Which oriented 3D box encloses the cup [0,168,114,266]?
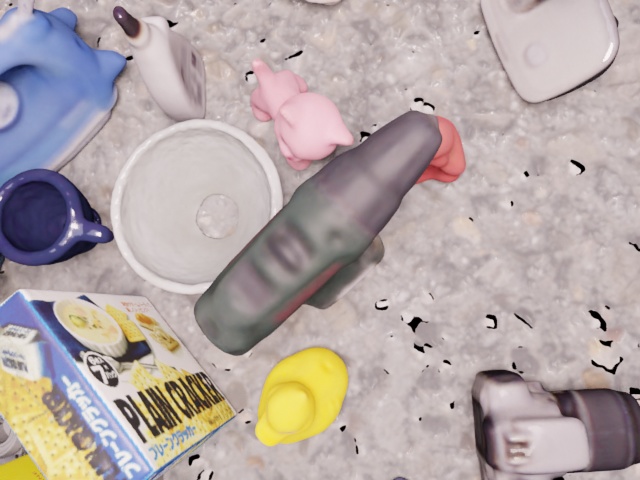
[{"bbox_3d":[-0.246,-0.014,0.568,0.117,0.095,0.092,13,85,8],"label":"cup"}]

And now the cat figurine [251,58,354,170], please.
[{"bbox_3d":[-0.023,-0.120,0.547,0.067,0.118,0.127,-37,81,1],"label":"cat figurine"}]

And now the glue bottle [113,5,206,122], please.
[{"bbox_3d":[-0.150,-0.172,0.538,0.037,0.173,0.078,-2,83,6],"label":"glue bottle"}]

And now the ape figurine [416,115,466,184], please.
[{"bbox_3d":[0.104,-0.088,0.542,0.077,0.092,0.076,35,88,9],"label":"ape figurine"}]

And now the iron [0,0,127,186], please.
[{"bbox_3d":[-0.323,-0.126,0.567,0.118,0.141,0.258,40,89,9],"label":"iron"}]

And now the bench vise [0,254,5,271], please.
[{"bbox_3d":[-0.362,0.061,0.508,0.121,0.220,0.207,-11,82,5],"label":"bench vise"}]

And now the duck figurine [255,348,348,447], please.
[{"bbox_3d":[-0.020,0.148,0.530,0.077,0.086,0.104,43,89,9],"label":"duck figurine"}]

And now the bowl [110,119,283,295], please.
[{"bbox_3d":[-0.113,-0.028,0.566,0.167,0.075,0.167,-1,83,6],"label":"bowl"}]

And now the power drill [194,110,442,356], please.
[{"bbox_3d":[0.004,0.002,0.483,0.229,0.208,0.075,-43,81,0],"label":"power drill"}]

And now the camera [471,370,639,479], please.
[{"bbox_3d":[0.208,0.185,0.494,0.136,0.101,0.143,-5,83,5],"label":"camera"}]

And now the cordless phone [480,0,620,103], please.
[{"bbox_3d":[0.213,-0.217,0.500,0.094,0.185,0.147,-22,81,3],"label":"cordless phone"}]

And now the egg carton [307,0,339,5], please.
[{"bbox_3d":[-0.028,-0.309,0.594,0.150,0.069,0.107,20,86,8],"label":"egg carton"}]

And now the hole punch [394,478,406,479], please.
[{"bbox_3d":[0.083,0.281,0.500,0.101,0.091,0.109,33,88,9],"label":"hole punch"}]
